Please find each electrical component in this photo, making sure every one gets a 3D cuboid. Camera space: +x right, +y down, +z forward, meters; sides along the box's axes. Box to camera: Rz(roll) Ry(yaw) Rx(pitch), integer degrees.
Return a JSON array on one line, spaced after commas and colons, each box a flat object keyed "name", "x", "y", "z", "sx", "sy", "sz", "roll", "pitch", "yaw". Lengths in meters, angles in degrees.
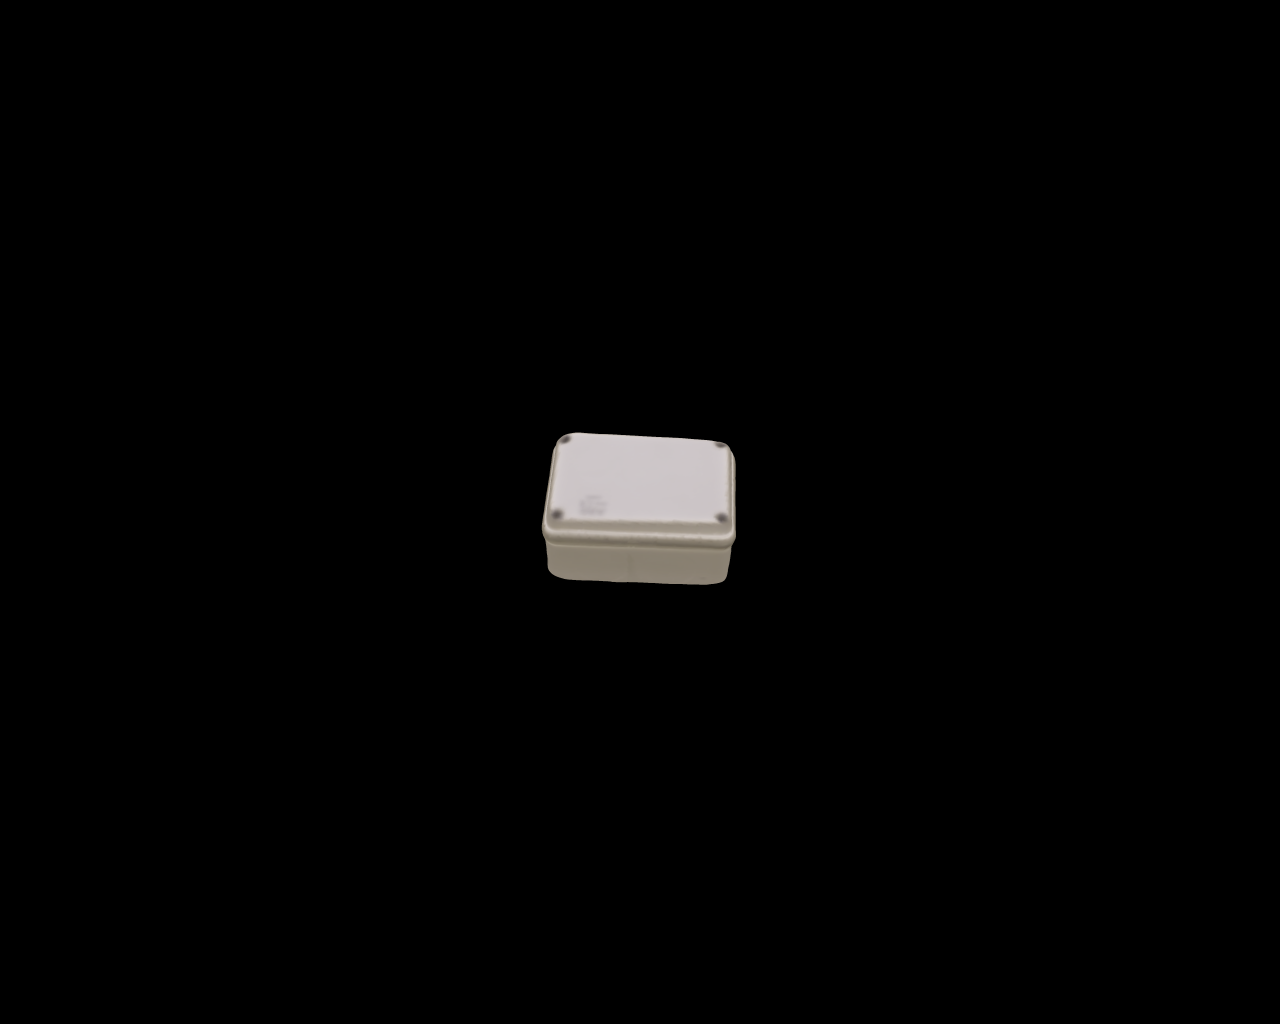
[{"name": "electrical component", "x": 0.001, "y": -0.003, "z": 0.650, "sx": 0.113, "sy": 0.078, "sz": 0.057, "roll": 2, "pitch": -40, "yaw": 2}]
